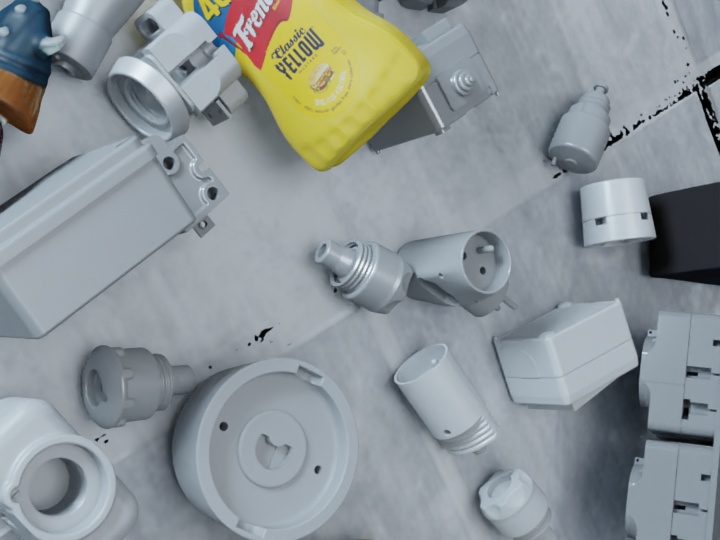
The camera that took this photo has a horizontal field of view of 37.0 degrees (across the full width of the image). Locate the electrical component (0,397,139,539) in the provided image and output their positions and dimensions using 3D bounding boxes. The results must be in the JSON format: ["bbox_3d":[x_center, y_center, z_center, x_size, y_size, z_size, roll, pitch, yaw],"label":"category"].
[{"bbox_3d":[-0.170,0.117,0.587,0.053,0.059,0.095,-46,110,-27],"label":"electrical component"}]

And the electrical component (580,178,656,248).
[{"bbox_3d":[0.200,-0.044,0.841,0.055,0.055,0.047,-4,84,-33],"label":"electrical component"}]

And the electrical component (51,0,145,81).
[{"bbox_3d":[-0.159,-0.144,0.629,0.044,0.044,0.065,31,75,-26],"label":"electrical component"}]

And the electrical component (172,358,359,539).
[{"bbox_3d":[-0.062,0.108,0.656,0.108,0.060,0.108,3,84,-32],"label":"electrical component"}]

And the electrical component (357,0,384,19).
[{"bbox_3d":[-0.010,-0.190,0.727,0.081,0.042,0.063,2,88,-32],"label":"electrical component"}]

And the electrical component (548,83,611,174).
[{"bbox_3d":[0.176,-0.111,0.838,0.040,0.040,0.078,35,68,-25],"label":"electrical component"}]

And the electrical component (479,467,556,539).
[{"bbox_3d":[0.117,0.175,0.774,0.062,0.043,0.043,49,63,-20],"label":"electrical component"}]

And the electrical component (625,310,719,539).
[{"bbox_3d":[0.246,0.132,0.820,0.105,0.060,0.186,32,64,-65],"label":"electrical component"}]

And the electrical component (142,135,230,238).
[{"bbox_3d":[-0.115,-0.047,0.639,0.048,0.055,0.066,-46,109,-27],"label":"electrical component"}]

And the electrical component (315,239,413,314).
[{"bbox_3d":[0.000,0.000,0.715,0.062,0.043,0.043,27,72,-26],"label":"electrical component"}]

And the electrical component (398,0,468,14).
[{"bbox_3d":[0.061,-0.218,0.765,0.078,0.057,0.058,-1,86,-32],"label":"electrical component"}]

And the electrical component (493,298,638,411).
[{"bbox_3d":[0.159,0.062,0.800,0.096,0.062,0.061,-22,98,-32],"label":"electrical component"}]

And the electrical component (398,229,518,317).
[{"bbox_3d":[0.076,0.007,0.742,0.079,0.077,0.043,36,68,-25],"label":"electrical component"}]

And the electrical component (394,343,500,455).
[{"bbox_3d":[0.064,0.096,0.747,0.043,0.043,0.081,-44,109,-28],"label":"electrical component"}]

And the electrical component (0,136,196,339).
[{"bbox_3d":[-0.161,-0.016,0.576,0.109,0.109,0.056,-41,110,-28],"label":"electrical component"}]

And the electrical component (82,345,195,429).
[{"bbox_3d":[-0.127,0.066,0.629,0.062,0.048,0.048,-1,86,-40],"label":"electrical component"}]

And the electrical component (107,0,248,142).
[{"bbox_3d":[-0.113,-0.114,0.645,0.078,0.058,0.057,51,60,-19],"label":"electrical component"}]

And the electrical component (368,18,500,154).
[{"bbox_3d":[0.041,-0.125,0.721,0.062,0.096,0.061,-37,105,-30],"label":"electrical component"}]
